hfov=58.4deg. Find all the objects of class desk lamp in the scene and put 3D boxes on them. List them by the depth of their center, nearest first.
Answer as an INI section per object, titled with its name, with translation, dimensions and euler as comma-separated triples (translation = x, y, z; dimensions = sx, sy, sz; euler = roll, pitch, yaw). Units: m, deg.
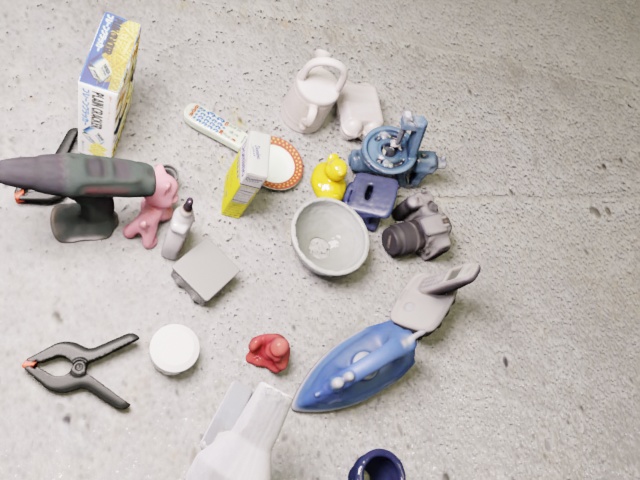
[desk lamp]
translation = -0.117, 0.305, 0.868
dimensions = 0.118, 0.213, 0.203
euler = 30, 59, -8

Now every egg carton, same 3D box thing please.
[egg carton]
translation = 0.087, -0.297, 1.317
dimensions = 0.107, 0.069, 0.150
euler = 0, 67, -23

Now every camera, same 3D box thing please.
[camera]
translation = 0.200, -0.027, 1.224
dimensions = 0.137, 0.100, 0.143
euler = -13, 73, -28

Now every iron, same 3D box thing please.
[iron]
translation = 0.075, 0.230, 1.028
dimensions = 0.259, 0.141, 0.118
euler = -25, 79, -30

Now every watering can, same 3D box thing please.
[watering can]
translation = -0.010, -0.326, 1.216
dimensions = 0.101, 0.193, 0.173
euler = -6, 69, -25

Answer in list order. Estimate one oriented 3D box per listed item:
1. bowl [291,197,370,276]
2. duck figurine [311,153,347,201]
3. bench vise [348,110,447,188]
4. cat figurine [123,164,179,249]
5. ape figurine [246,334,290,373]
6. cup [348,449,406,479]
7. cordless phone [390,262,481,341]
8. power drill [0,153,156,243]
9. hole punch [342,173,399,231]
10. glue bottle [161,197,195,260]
[bowl]
translation = 0.010, 0.004, 1.143
dimensions = 0.168, 0.074, 0.167
euler = 9, 64, -19
[duck figurine]
translation = 0.029, -0.132, 1.207
dimensions = 0.078, 0.086, 0.104
euler = 1, 67, -23
[bench vise]
translation = 0.188, -0.206, 1.231
dimensions = 0.208, 0.219, 0.121
euler = -9, 71, -27
[cat figurine]
translation = -0.293, -0.065, 1.018
dimensions = 0.067, 0.117, 0.128
euler = 25, 60, -11
[ape figurine]
translation = -0.081, 0.194, 1.006
dimensions = 0.076, 0.092, 0.078
euler = -29, 80, -31
[cup]
translation = 0.075, 0.412, 0.972
dimensions = 0.118, 0.094, 0.091
euler = -14, 73, -28
[cordless phone]
translation = 0.230, 0.111, 1.124
dimensions = 0.094, 0.184, 0.148
euler = 37, 58, -3
[power drill]
translation = -0.388, -0.071, 0.926
dimensions = 0.230, 0.208, 0.075
euler = -8, 70, -26
[hole punch]
translation = 0.103, -0.087, 1.215
dimensions = 0.101, 0.091, 0.109
euler = 24, 60, -11
[glue bottle]
translation = -0.240, -0.029, 0.992
dimensions = 0.037, 0.173, 0.078
euler = 21, 60, -13
